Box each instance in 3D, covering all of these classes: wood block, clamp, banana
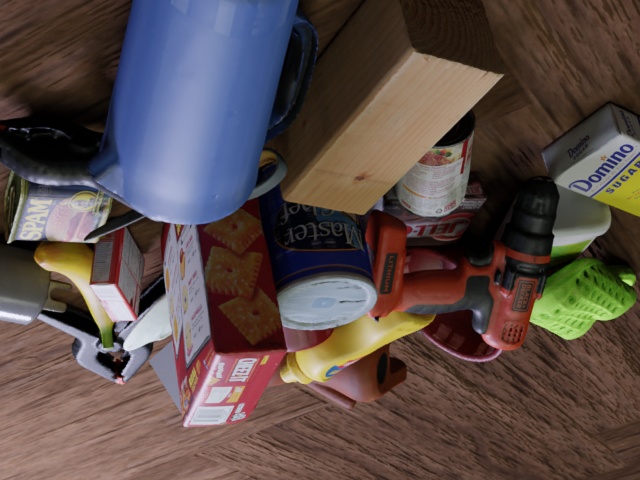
[{"bbox_3d":[0.048,-0.117,0.892,0.090,0.090,0.206,9,144,-30],"label":"wood block"},{"bbox_3d":[-0.195,-0.075,0.909,0.171,0.120,0.039,18,119,-6],"label":"clamp"},{"bbox_3d":[-0.254,0.108,1.234,0.164,0.036,0.210,-2,145,-11],"label":"clamp"},{"bbox_3d":[-0.240,0.039,1.082,0.037,0.069,0.197,-17,147,3],"label":"banana"}]

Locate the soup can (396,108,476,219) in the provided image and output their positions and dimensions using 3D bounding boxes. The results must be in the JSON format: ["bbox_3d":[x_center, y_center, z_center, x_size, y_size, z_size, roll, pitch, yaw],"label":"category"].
[{"bbox_3d":[0.105,-0.076,0.985,0.068,0.068,0.102,-7,142,-4],"label":"soup can"}]

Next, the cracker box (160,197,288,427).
[{"bbox_3d":[-0.095,0.045,1.000,0.072,0.214,0.164,0,149,-19],"label":"cracker box"}]

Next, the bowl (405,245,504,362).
[{"bbox_3d":[0.156,0.059,1.199,0.055,0.162,0.162,-41,164,-30],"label":"bowl"}]

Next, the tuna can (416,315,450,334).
[{"bbox_3d":[0.152,0.097,1.302,0.086,0.033,0.086,16,163,5],"label":"tuna can"}]

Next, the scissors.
[{"bbox_3d":[-0.122,-0.059,0.952,0.202,0.096,0.016,-11,151,21],"label":"scissors"}]

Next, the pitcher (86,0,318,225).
[{"bbox_3d":[-0.079,-0.135,0.802,0.145,0.149,0.243,21,141,-2],"label":"pitcher"}]

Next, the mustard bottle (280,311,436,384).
[{"bbox_3d":[0.033,0.108,1.173,0.192,0.058,0.096,-32,176,25],"label":"mustard bottle"}]

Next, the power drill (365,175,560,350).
[{"bbox_3d":[0.138,0.017,1.055,0.187,0.057,0.184,6,107,-13],"label":"power drill"}]

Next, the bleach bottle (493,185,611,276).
[{"bbox_3d":[0.237,0.025,1.214,0.102,0.068,0.251,-6,152,-11],"label":"bleach bottle"}]

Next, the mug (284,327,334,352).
[{"bbox_3d":[-0.038,0.069,1.109,0.117,0.093,0.081,-29,119,-37],"label":"mug"}]

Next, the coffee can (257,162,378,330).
[{"bbox_3d":[-0.007,0.001,1.023,0.102,0.140,0.103,-7,149,-4],"label":"coffee can"}]

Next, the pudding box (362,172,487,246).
[{"bbox_3d":[0.103,-0.031,1.100,0.113,0.039,0.090,1,146,-17],"label":"pudding box"}]

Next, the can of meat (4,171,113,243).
[{"bbox_3d":[-0.239,-0.039,0.974,0.083,0.057,0.102,2,148,-24],"label":"can of meat"}]

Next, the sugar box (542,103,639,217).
[{"bbox_3d":[0.320,-0.074,1.085,0.175,0.048,0.093,13,143,-36],"label":"sugar box"}]

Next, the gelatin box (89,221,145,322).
[{"bbox_3d":[-0.206,0.033,1.084,0.030,0.073,0.089,-2,151,6],"label":"gelatin box"}]
